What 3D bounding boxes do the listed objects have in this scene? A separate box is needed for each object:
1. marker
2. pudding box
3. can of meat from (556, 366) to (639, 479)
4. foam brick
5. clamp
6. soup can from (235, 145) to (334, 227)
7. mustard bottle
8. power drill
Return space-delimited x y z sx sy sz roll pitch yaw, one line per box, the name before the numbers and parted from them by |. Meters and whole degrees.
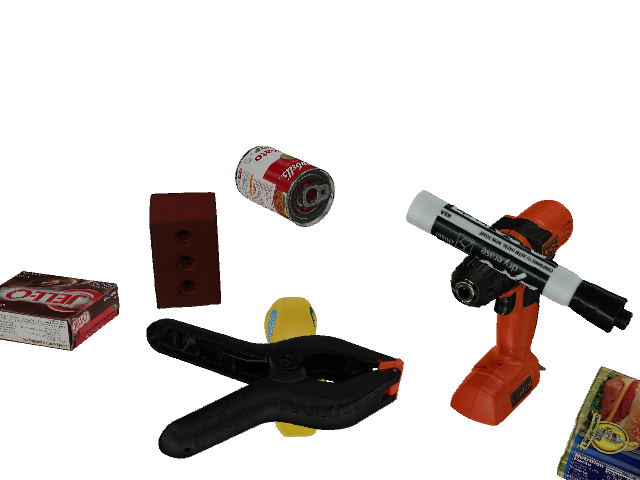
marker | 0.098 0.011 0.530 0.121 0.020 0.020 30 11 19
pudding box | -0.265 0.067 1.030 0.114 0.039 0.090 4 20 19
can of meat | 0.232 0.148 0.790 0.084 0.057 0.102 20 41 21
foam brick | -0.107 0.007 0.848 0.053 0.078 0.051 -4 27 -5
clamp | -0.030 0.097 0.681 0.171 0.039 0.120 3 38 -5
soup can | -0.041 -0.063 1.212 0.068 0.068 0.102 0 19 -41
mustard bottle | -0.029 0.115 1.124 0.058 0.096 0.191 -2 26 -5
power drill | 0.164 0.070 0.961 0.057 0.188 0.184 23 33 30
